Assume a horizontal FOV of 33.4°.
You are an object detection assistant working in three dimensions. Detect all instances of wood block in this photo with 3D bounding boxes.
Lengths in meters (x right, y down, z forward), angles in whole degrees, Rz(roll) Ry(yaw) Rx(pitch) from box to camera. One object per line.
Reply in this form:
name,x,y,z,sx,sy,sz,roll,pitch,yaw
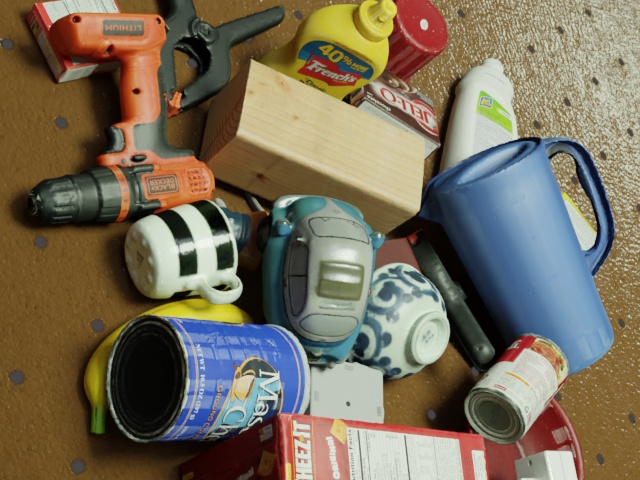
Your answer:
wood block,-0.006,-0.084,1.066,0.205,0.091,0.090,22,58,-24

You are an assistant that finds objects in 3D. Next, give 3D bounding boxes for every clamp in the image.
clamp,-0.118,-0.209,1.104,0.164,0.036,0.210,23,58,-25
clamp,0.138,0.066,1.125,0.039,0.120,0.171,-32,84,-3

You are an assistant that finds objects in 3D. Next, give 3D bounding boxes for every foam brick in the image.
foam brick,0.057,0.035,1.105,0.078,0.051,0.053,-10,73,-40

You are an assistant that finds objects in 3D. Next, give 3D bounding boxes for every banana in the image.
banana,-0.139,0.092,0.943,0.197,0.037,0.069,-32,118,-39

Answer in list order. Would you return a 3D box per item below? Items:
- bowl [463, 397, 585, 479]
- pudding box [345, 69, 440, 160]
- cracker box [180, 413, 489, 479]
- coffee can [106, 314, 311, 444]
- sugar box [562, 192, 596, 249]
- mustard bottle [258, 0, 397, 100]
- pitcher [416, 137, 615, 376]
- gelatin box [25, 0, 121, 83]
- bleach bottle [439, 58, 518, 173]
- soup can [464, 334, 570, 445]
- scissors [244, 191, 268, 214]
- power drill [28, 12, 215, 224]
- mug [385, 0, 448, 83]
bowl,0.200,0.226,1.114,0.161,0.055,0.162,17,59,-30
pudding box,0.081,-0.148,1.207,0.113,0.039,0.090,27,35,-23
cracker box,0.013,0.211,0.909,0.213,0.164,0.072,12,59,-32
coffee can,-0.092,0.118,0.893,0.140,0.103,0.103,10,62,-47
sugar box,0.269,0.028,1.273,0.093,0.048,0.176,52,52,-5
mustard bottle,0.014,-0.188,1.089,0.096,0.192,0.058,27,55,-24
pitcher,0.227,0.017,1.129,0.144,0.149,0.243,-37,106,-40
gelatin box,-0.225,-0.195,1.023,0.089,0.030,0.073,-21,80,-41
bleach bottle,0.200,-0.119,1.283,0.102,0.068,0.250,31,50,-21
soup can,0.197,0.149,1.066,0.068,0.069,0.102,53,48,-3
scissors,-0.007,0.001,1.096,0.096,0.016,0.202,-33,90,-38
power drill,-0.190,-0.109,0.967,0.184,0.057,0.187,-10,90,-42
mug,0.085,-0.235,1.240,0.117,0.082,0.093,6,65,-35
